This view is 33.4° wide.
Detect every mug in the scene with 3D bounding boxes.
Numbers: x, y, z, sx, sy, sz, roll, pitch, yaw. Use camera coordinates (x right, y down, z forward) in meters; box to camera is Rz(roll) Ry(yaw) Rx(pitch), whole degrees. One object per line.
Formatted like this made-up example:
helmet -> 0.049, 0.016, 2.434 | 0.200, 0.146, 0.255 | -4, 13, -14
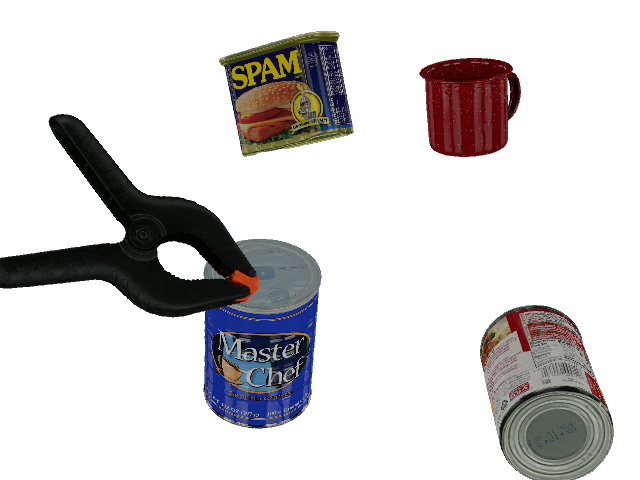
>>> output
mug -> 0.160, -0.139, 1.096 | 0.117, 0.081, 0.093 | -21, 27, -31

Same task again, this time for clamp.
clamp -> -0.120, -0.010, 0.689 | 0.171, 0.120, 0.039 | 16, -13, -16

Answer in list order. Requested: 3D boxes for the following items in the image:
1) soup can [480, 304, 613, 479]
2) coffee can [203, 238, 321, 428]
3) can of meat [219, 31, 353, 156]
soup can -> 0.139, 0.093, 0.663 | 0.068, 0.068, 0.102 | 0, 24, 2
coffee can -> -0.055, 0.084, 0.968 | 0.103, 0.140, 0.103 | 3, 35, -2
can of meat -> -0.027, -0.120, 0.886 | 0.102, 0.084, 0.057 | -9, 3, 32
